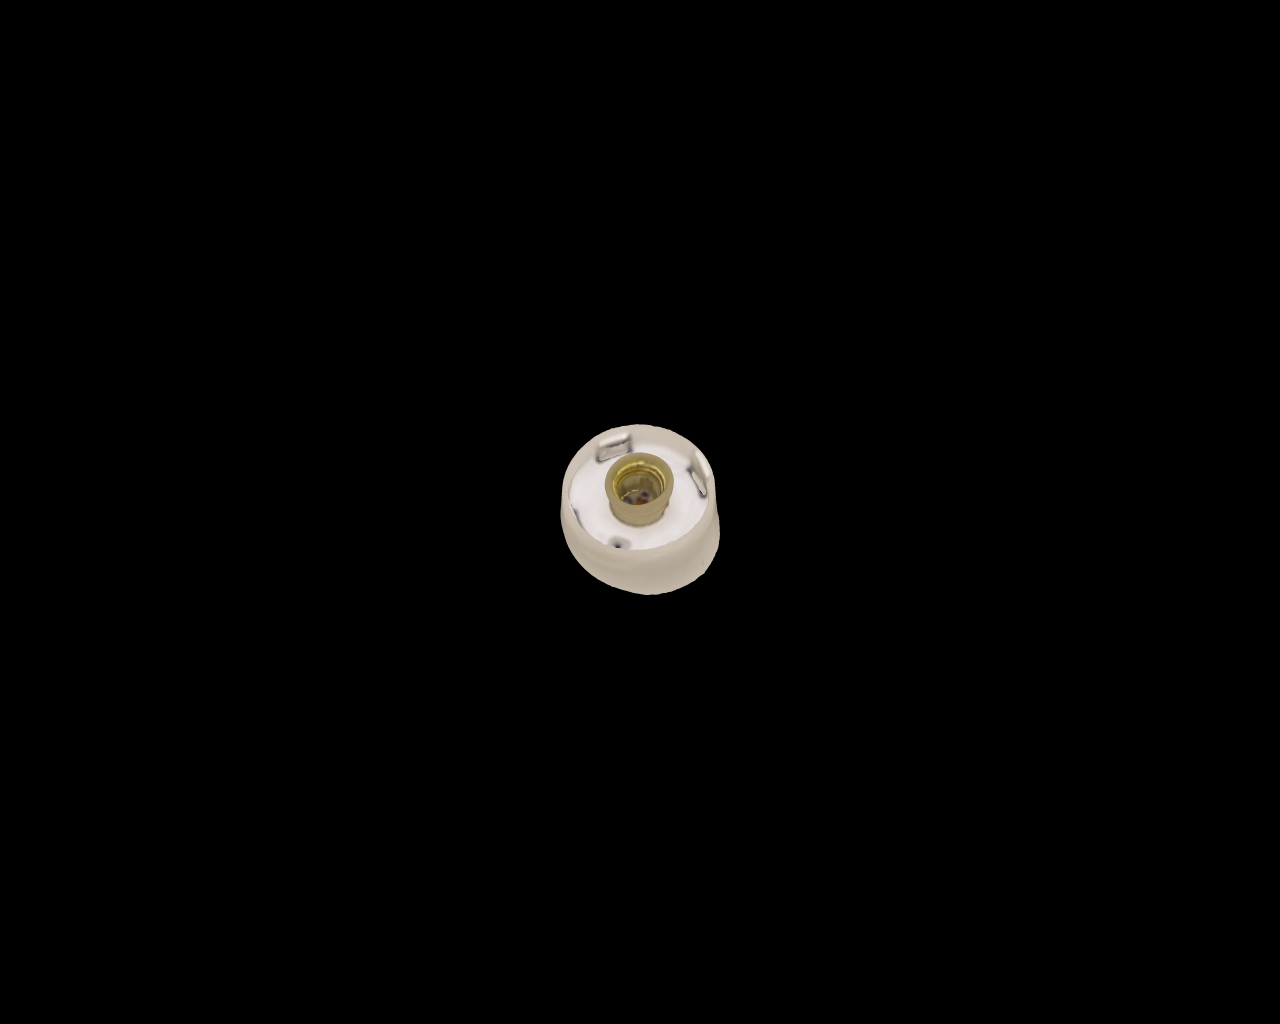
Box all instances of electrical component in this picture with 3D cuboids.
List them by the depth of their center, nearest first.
[{"bbox_3d":[0.001,-0.003,0.650,0.099,0.099,0.064,0,-32,0],"label":"electrical component"}]
